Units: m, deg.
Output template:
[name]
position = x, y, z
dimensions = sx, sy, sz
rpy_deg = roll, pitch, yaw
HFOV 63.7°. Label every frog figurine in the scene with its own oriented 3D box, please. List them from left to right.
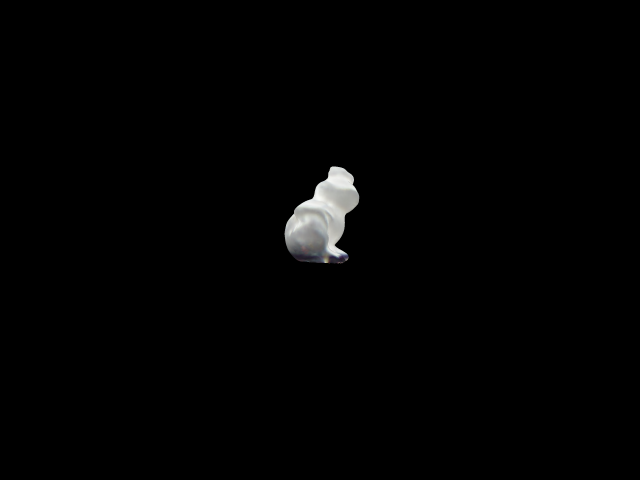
[frog figurine]
position = 0.003, -0.043, 0.850
dimensions = 0.122, 0.160, 0.137
rpy_deg = -1, -2, 27
